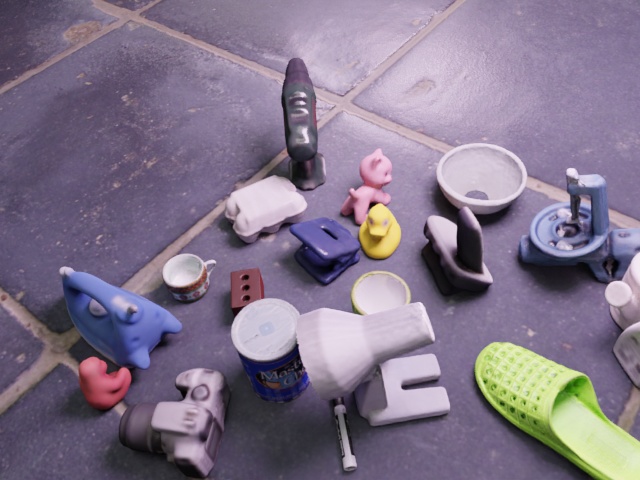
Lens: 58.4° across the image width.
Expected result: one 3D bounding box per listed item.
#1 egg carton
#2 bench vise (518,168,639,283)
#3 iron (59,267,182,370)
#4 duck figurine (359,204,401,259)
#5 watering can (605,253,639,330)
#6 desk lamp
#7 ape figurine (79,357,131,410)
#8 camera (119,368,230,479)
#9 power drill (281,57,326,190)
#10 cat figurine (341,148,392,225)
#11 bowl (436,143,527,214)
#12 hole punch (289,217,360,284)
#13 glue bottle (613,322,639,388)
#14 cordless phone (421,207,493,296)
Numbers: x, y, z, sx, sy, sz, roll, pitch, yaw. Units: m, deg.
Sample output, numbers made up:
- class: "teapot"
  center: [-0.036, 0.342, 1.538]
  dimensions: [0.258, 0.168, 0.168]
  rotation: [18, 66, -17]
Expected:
- class: "egg carton"
  center: [-0.106, -0.062, 1.109]
  dimensions: [0.150, 0.069, 0.107]
  rotation: [-26, 52, -15]
- class: "bench vise"
  center: [0.442, -0.033, 0.925]
  dimensions: [0.207, 0.220, 0.121]
  rotation: [-5, 50, 2]
- class: "iron"
  center: [-0.362, 0.104, 0.951]
  dimensions: [0.257, 0.142, 0.119]
  rotation: [23, 56, 24]
- class: "duck figurine"
  center: [0.109, -0.030, 1.047]
  dimensions: [0.077, 0.086, 0.104]
  rotation: [4, 51, 10]
- class: "watering can"
  center: [0.508, 0.063, 0.854]
  dimensions: [0.173, 0.194, 0.100]
  rotation: [-38, 56, -23]
- class: "desk lamp"
  center: [0.078, 0.168, 0.801]
  dimensions: [0.203, 0.214, 0.118]
  rotation: [-9, 50, -1]
- class: "ape figurine"
  center: [-0.342, 0.215, 0.888]
  dimensions: [0.077, 0.092, 0.076]
  rotation: [11, 52, 16]
- class: "camera"
  center: [-0.214, 0.256, 0.833]
  dimensions: [0.136, 0.101, 0.143]
  rotation: [3, 51, 9]
- class: "power drill"
  center: [-0.035, -0.216, 1.139]
  dimensions: [0.075, 0.209, 0.229]
  rotation: [-7, 50, 1]
- class: "cat figurine"
  center: [0.094, -0.112, 1.097]
  dimensions: [0.067, 0.118, 0.128]
  rotation: [30, 59, 27]
- class: "bowl"
  center: [0.304, -0.105, 1.096]
  dimensions: [0.167, 0.075, 0.167]
  rotation: [-3, 50, 4]
- class: "hole punch"
  center: [0.009, 0.004, 1.027]
  dimensions: [0.101, 0.091, 0.108]
  rotation: [-36, 55, -22]
- class: "glue bottle"
  center: [0.470, 0.139, 0.808]
  dimensions: [0.037, 0.173, 0.078]
  rotation: [-13, 50, -4]
- class: "cordless phone"
  center: [0.231, -0.008, 0.951]
  dimensions: [0.094, 0.185, 0.147]
  rotation: [-19, 51, -9]
